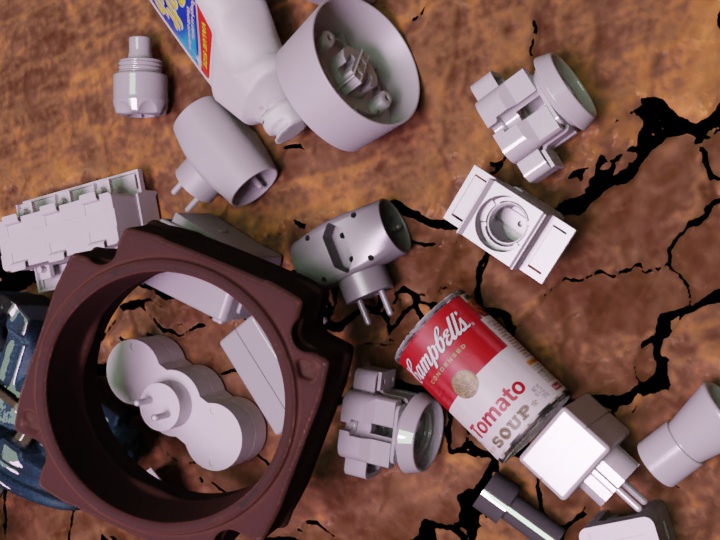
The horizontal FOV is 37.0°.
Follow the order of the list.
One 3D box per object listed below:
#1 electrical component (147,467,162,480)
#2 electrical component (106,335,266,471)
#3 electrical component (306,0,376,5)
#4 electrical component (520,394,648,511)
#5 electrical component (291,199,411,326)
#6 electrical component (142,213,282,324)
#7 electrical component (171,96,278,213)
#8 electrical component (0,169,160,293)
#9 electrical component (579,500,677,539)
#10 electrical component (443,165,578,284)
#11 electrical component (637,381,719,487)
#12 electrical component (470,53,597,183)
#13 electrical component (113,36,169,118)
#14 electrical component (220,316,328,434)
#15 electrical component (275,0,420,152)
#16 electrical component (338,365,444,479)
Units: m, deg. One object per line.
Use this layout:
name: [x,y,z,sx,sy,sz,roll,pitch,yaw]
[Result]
electrical component: [-0.163,0.191,0.854,0.048,0.066,0.055,-37,84,-14]
electrical component: [-0.144,0.103,0.831,0.138,0.074,0.052,35,106,20]
electrical component: [-0.037,-0.215,0.772,0.077,0.066,0.047,-2,91,25]
electrical component: [0.154,0.126,0.696,0.077,0.066,0.047,43,108,18]
electrical component: [0.000,0.000,0.776,0.077,0.043,0.079,-25,82,24]
electrical component: [-0.106,-0.002,0.815,0.096,0.062,0.061,24,102,22]
electrical component: [-0.114,-0.079,0.826,0.079,0.044,0.077,-45,74,20]
electrical component: [-0.228,-0.030,0.871,0.121,0.063,0.078,-12,87,25]
electrical component: [0.180,0.202,0.692,0.050,0.056,0.089,-18,84,25]
electrical component: [0.103,-0.031,0.715,0.081,0.064,0.042,36,107,20]
electrical component: [0.210,0.107,0.684,0.065,0.044,0.044,-45,74,25]
electrical component: [0.118,-0.105,0.709,0.057,0.058,0.078,-35,77,25]
electrical component: [-0.174,-0.153,0.852,0.043,0.043,0.062,0,91,25]
electrical component: [-0.046,0.065,0.798,0.076,0.047,0.083,-39,76,22]
electrical component: [-0.008,-0.134,0.747,0.064,0.099,0.099,-35,78,29]
electrical component: [0.023,0.111,0.762,0.057,0.058,0.078,9,96,28]
